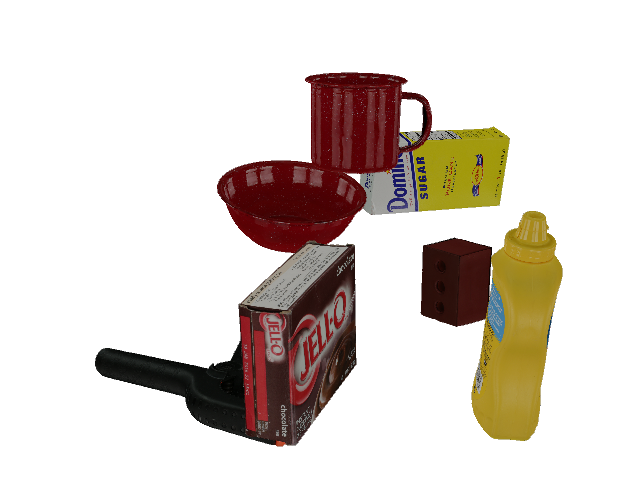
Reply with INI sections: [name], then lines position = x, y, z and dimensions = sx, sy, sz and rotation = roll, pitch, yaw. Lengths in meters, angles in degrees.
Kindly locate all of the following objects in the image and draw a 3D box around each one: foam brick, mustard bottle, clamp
[foam brick]
position = 0.139, 0.042, 1.095
dimensions = 0.051, 0.078, 0.053
rotation = -14, 21, -40
[mustard bottle]
position = 0.165, 0.065, 0.892
dimensions = 0.058, 0.192, 0.096
rotation = 4, 27, 3
[clamp]
position = -0.076, 0.122, 0.928
dimensions = 0.164, 0.036, 0.210
rotation = -9, 18, -39

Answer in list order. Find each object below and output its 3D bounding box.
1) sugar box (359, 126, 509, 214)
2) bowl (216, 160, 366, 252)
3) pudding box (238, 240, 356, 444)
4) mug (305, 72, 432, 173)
[sugar box]
position = 0.136, -0.084, 1.283
dimensions = 0.176, 0.093, 0.048
rotation = -7, 26, -21
[bowl]
position = -0.033, -0.031, 1.155
dimensions = 0.162, 0.055, 0.162
rotation = 5, 27, -3
[pudding box]
position = -0.012, 0.060, 0.670
dimensions = 0.039, 0.090, 0.113
rotation = 7, 23, 18
[mug]
position = 0.044, -0.108, 0.980
dimensions = 0.117, 0.081, 0.093
rotation = 0, 16, -2
